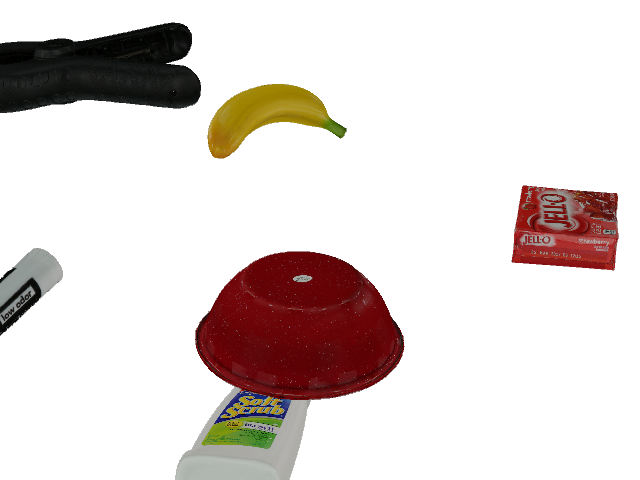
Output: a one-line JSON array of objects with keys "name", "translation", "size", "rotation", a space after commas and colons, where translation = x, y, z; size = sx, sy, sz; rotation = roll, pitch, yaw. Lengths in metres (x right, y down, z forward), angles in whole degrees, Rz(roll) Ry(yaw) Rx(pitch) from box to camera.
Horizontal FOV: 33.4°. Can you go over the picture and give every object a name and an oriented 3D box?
[{"name": "gelatin box", "translation": [0.183, -0.011, 0.794], "size": [0.073, 0.030, 0.089], "rotation": [6, 25, 13]}, {"name": "banana", "translation": [-0.050, -0.119, 1.021], "size": [0.070, 0.037, 0.197], "rotation": [42, 34, 23]}, {"name": "bleach bottle", "translation": [-0.068, 0.185, 1.081], "size": [0.102, 0.068, 0.250], "rotation": [3, 19, 6]}, {"name": "bowl", "translation": [-0.015, 0.053, 0.812], "size": [0.162, 0.055, 0.162], "rotation": [2, 27, -1]}, {"name": "clamp", "translation": [-0.155, -0.108, 0.665], "size": [0.171, 0.039, 0.120], "rotation": [0, 21, 0]}, {"name": "marker", "translation": [-0.154, 0.046, 0.449], "size": [0.020, 0.020, 0.121], "rotation": [0, 36, 38]}]
